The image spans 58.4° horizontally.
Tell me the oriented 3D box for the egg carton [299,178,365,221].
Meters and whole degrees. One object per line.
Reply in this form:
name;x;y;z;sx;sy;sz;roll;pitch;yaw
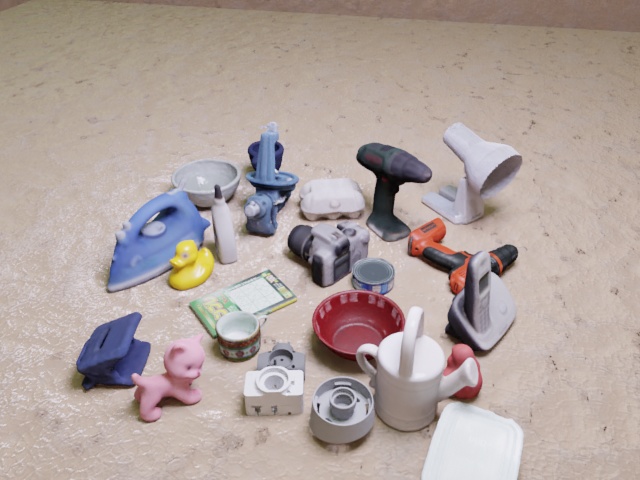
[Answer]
egg carton;0.028;-0.094;1.340;0.150;0.069;0.107;-4;36;-5

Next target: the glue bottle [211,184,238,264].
glue bottle;-0.201;-0.038;1.174;0.037;0.173;0.078;-15;38;-19

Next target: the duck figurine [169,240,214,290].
duck figurine;-0.259;0.038;1.142;0.077;0.086;0.105;21;41;27

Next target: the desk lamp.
desk lamp;0.335;-0.143;1.284;0.118;0.214;0.202;-22;41;-28

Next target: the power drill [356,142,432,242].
power drill;0.157;-0.108;1.239;0.076;0.208;0.228;-19;40;-24

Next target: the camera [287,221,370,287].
camera;0.011;0.004;1.176;0.136;0.101;0.143;28;44;33

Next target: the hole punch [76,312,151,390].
hole punch;-0.343;0.179;0.941;0.101;0.091;0.108;0;36;1

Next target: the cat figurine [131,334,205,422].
cat figurine;-0.229;0.202;0.886;0.128;0.118;0.067;-20;40;-26

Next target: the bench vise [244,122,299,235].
bench vise;-0.107;-0.134;1.267;0.121;0.220;0.207;-1;36;-2

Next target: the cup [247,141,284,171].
cup;-0.140;-0.189;1.451;0.091;0.095;0.118;11;37;16

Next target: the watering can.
watering can;0.141;0.182;0.846;0.173;0.194;0.101;-1;36;-1

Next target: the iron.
iron;-0.345;-0.016;1.170;0.118;0.141;0.259;19;40;25

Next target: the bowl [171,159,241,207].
bowl;-0.270;-0.128;1.383;0.167;0.075;0.167;0;36;0

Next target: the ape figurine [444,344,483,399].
ape figurine;0.224;0.202;0.907;0.078;0.092;0.076;-17;39;-22

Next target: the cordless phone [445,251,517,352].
cordless phone;0.288;0.086;0.989;0.093;0.185;0.148;24;42;30
